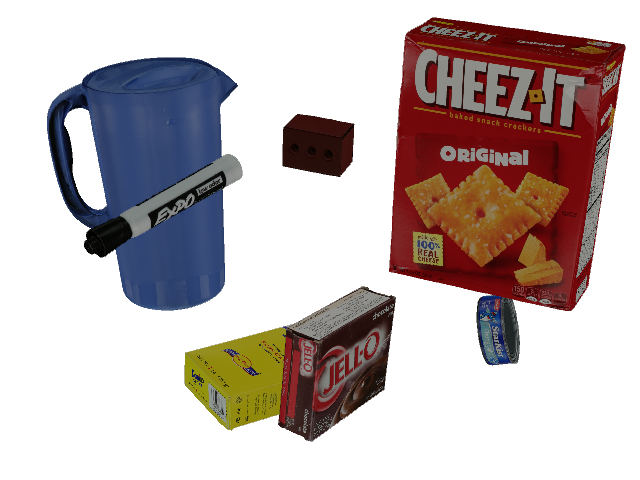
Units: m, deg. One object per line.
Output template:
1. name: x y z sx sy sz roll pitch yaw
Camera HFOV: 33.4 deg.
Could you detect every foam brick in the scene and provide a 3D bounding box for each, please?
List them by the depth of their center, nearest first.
1. foam brick: -0.003 -0.117 1.301 0.078 0.053 0.051 11 30 17

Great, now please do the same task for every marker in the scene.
1. marker: -0.099 -0.023 0.675 0.120 0.020 0.020 -33 21 -36

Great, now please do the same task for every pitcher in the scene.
1. pitcher: -0.169 -0.055 1.076 0.149 0.243 0.144 10 26 27

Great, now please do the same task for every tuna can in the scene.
1. tuna can: 0.215 0.107 1.288 0.034 0.086 0.086 -8 -3 21

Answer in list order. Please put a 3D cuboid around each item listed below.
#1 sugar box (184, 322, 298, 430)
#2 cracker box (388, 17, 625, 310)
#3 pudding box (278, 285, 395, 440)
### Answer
1. sugar box: -0.038 0.128 1.069 0.175 0.048 0.093 -15 32 -30
2. cracker box: 0.147 -0.061 0.875 0.164 0.214 0.072 13 28 23
3. pudding box: 0.014 0.097 0.863 0.039 0.090 0.113 20 27 28
